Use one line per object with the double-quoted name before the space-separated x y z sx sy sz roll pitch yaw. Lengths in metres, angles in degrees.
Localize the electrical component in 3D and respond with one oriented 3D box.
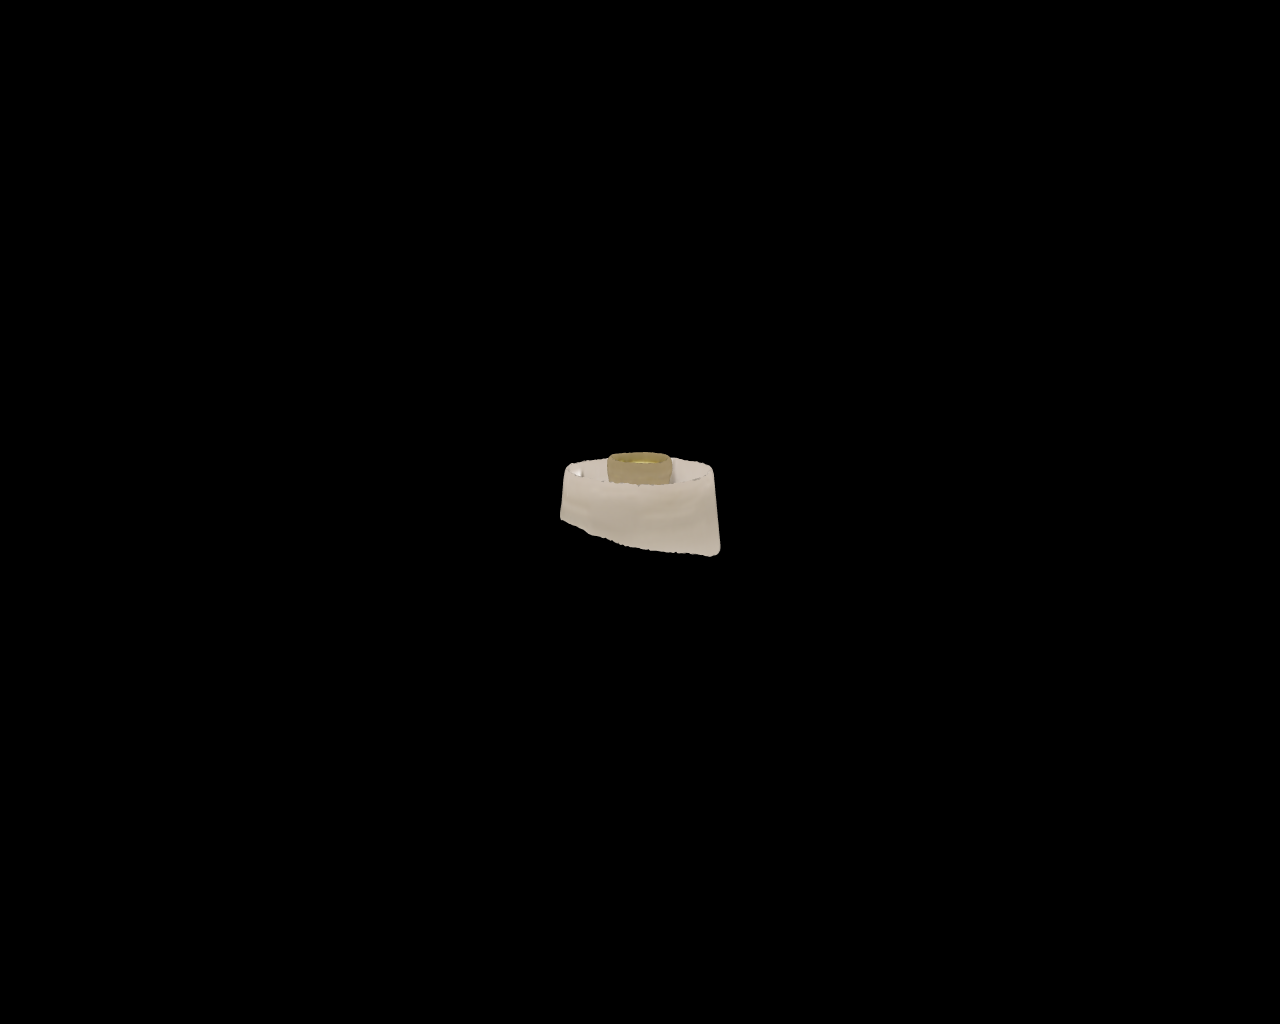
"electrical component" 0.001 -0.003 0.650 0.099 0.064 0.099 0 13 0
